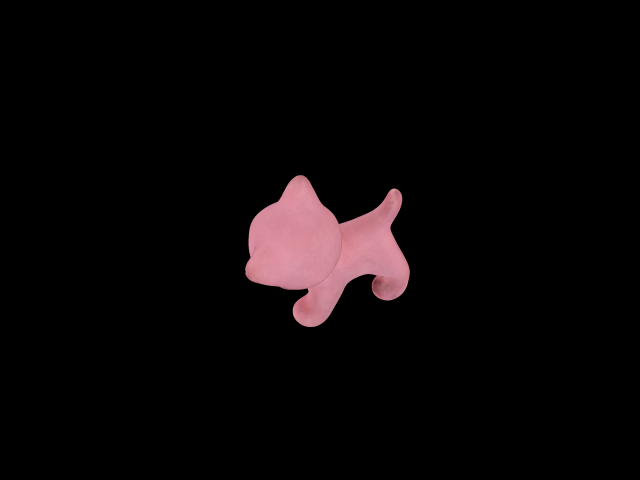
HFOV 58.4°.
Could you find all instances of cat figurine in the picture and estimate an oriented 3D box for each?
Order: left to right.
[{"bbox_3d":[0.004,0.001,0.400,0.128,0.118,0.067,-21,54,-15],"label":"cat figurine"}]
